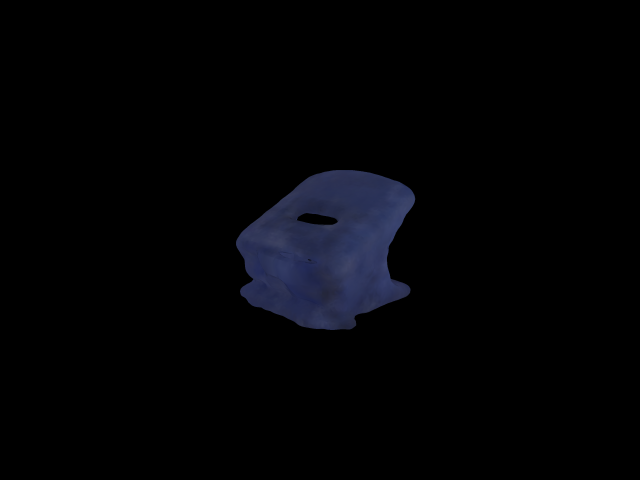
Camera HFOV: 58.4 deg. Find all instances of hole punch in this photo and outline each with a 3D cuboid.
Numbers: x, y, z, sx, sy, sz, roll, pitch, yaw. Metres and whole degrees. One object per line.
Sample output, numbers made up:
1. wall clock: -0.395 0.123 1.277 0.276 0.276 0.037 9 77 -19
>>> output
1. hole punch: 0.004 0.001 0.400 0.108 0.091 0.101 14 20 42
